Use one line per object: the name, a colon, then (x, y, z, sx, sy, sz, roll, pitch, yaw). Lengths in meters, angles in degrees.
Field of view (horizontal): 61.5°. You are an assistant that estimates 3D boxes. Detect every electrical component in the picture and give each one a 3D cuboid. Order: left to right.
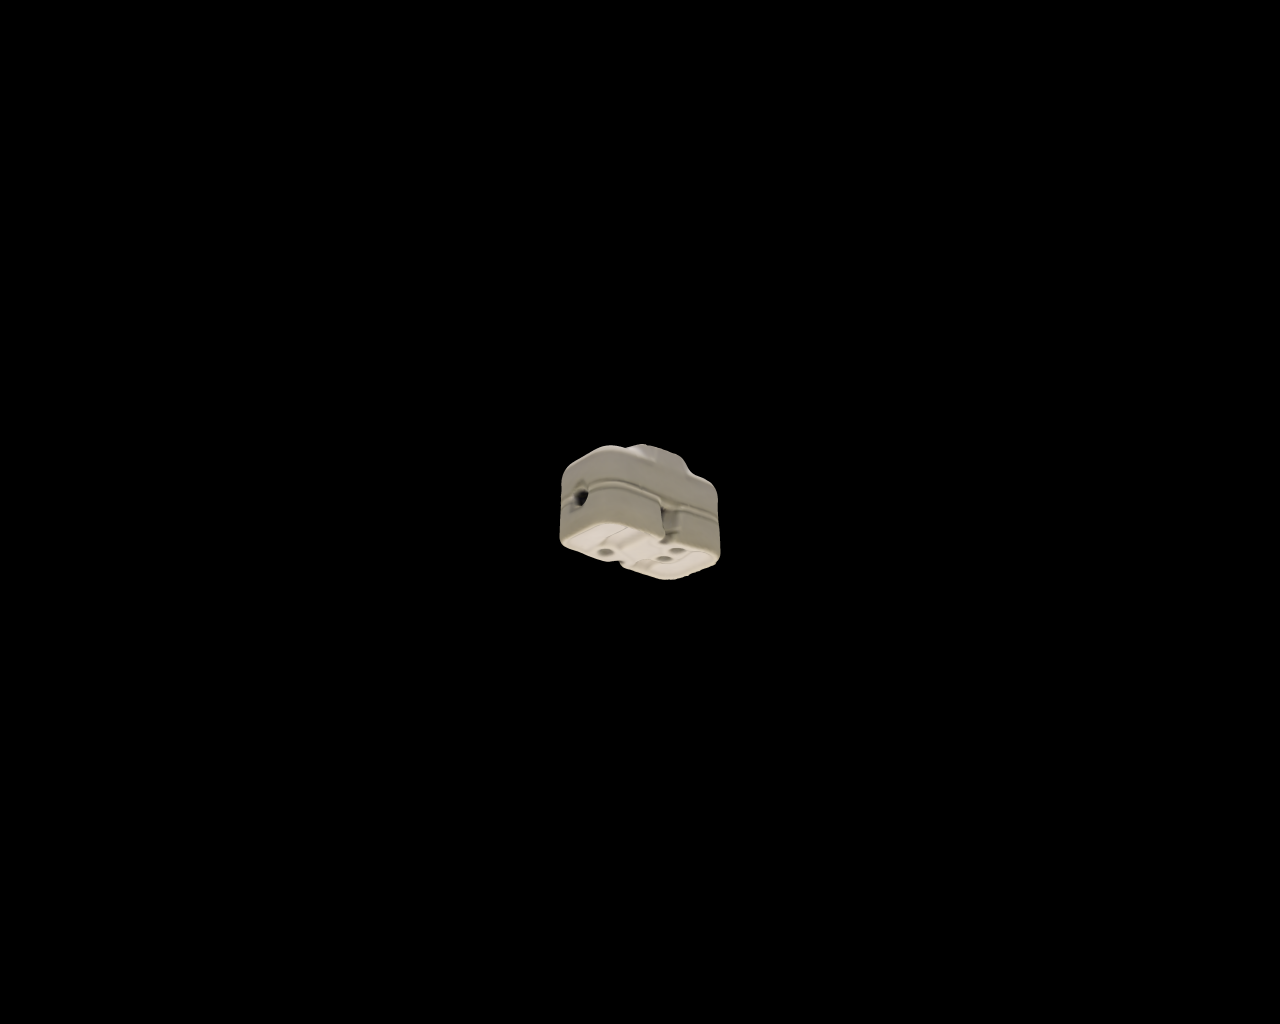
electrical component: (0.001, -0.003, 0.650, 0.095, 0.059, 0.053, 20, -32, -36)
